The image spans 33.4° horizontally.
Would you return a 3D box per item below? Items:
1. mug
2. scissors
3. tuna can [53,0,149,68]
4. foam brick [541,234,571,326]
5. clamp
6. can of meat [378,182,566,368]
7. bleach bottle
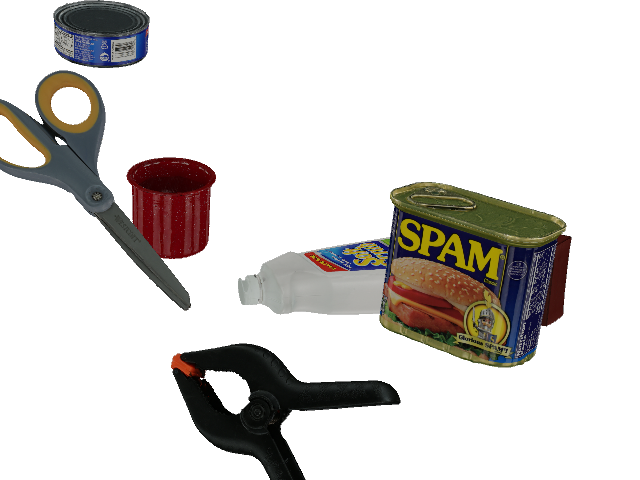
[{"bbox_3d":[-0.162,-0.039,1.146,0.093,0.081,0.117,-4,29,-16],"label":"mug"},{"bbox_3d":[-0.139,-0.044,0.698,0.202,0.096,0.016,33,-25,11],"label":"scissors"},{"bbox_3d":[-0.199,-0.188,0.971,0.086,0.034,0.086,6,31,-4],"label":"tuna can"},{"bbox_3d":[0.194,0.033,0.978,0.053,0.078,0.051,10,15,28],"label":"foam brick"},{"bbox_3d":[-0.038,0.136,0.766,0.172,0.120,0.039,17,-11,25],"label":"clamp"},{"bbox_3d":[0.086,0.020,0.635,0.102,0.084,0.057,20,24,33],"label":"can of meat"},{"bbox_3d":[0.040,0.042,1.127,0.250,0.068,0.103,-7,30,-15],"label":"bleach bottle"}]
